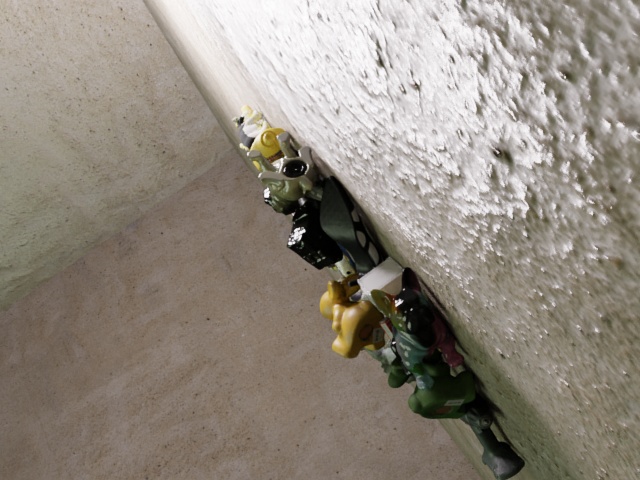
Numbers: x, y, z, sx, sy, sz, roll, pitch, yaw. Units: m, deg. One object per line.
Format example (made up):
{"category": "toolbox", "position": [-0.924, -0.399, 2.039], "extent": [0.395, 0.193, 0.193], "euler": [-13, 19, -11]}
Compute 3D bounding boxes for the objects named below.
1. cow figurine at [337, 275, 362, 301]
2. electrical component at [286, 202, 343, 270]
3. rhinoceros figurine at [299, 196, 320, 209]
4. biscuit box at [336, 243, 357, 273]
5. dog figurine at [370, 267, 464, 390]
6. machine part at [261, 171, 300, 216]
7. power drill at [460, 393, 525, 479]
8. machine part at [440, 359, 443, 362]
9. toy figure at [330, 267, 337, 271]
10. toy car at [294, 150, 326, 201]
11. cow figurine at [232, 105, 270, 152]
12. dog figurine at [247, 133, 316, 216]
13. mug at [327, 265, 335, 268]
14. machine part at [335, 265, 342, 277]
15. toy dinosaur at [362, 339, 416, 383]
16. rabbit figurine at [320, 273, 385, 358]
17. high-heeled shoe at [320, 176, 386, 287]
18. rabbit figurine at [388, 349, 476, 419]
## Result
{"category": "cow figurine", "position": [0.108, 0.136, 1.281], "extent": [0.195, 0.127, 0.085], "euler": [2, 112, 37]}
{"category": "electrical component", "position": [-0.002, -0.004, 1.202], "extent": [0.134, 0.058, 0.115], "euler": [34, -131, -31]}
{"category": "rhinoceros figurine", "position": [-0.012, -0.037, 1.316], "extent": [0.112, 0.073, 0.190], "euler": [29, 137, 59]}
{"category": "biscuit box", "position": [0.079, 0.017, 1.177], "extent": [0.063, 0.059, 0.202], "euler": [50, 173, 50]}
{"category": "dog figurine", "position": [0.167, 0.149, 0.992], "extent": [0.219, 0.108, 0.192], "euler": [60, 177, -19]}
{"category": "machine part", "position": [-0.075, -0.144, 1.439], "extent": [0.201, 0.087, 0.201], "euler": [55, 176, 11]}
{"category": "power drill", "position": [0.355, 0.416, 1.167], "extent": [0.207, 0.086, 0.232], "euler": [51, 178, -9]}
{"category": "machine part", "position": [0.259, 0.319, 1.239], "extent": [0.039, 0.084, 0.138], "euler": [13, 126, 32]}
{"category": "toy figure", "position": [0.029, 0.016, 1.595], "extent": [0.180, 0.082, 0.089], "euler": [57, 178, -2]}
{"category": "toy car", "position": [-0.025, -0.132, 1.219], "extent": [0.202, 0.053, 0.089], "euler": [51, 172, 46]}
{"category": "cow figurine", "position": [-0.183, -0.288, 1.415], "extent": [0.168, 0.098, 0.068], "euler": [50, 180, 43]}
{"category": "dog figurine", "position": [-0.059, -0.103, 1.134], "extent": [0.190, 0.121, 0.172], "euler": [75, 168, -51]}
{"category": "mug", "position": [0.027, 0.020, 1.521], "extent": [0.080, 0.110, 0.107], "euler": [51, -164, -73]}
{"category": "machine part", "position": [0.093, 0.085, 1.452], "extent": [0.079, 0.079, 0.243], "euler": [52, 174, 30]}
{"category": "toy dinosaur", "position": [0.231, 0.293, 1.370], "extent": [0.192, 0.131, 0.405], "euler": [38, 167, -7]}
{"category": "rabbit figurine", "position": [0.053, 0.157, 1.181], "extent": [0.173, 0.122, 0.162], "euler": [29, 131, 55]}
{"category": "high-heeled shoe", "position": [0.083, -0.014, 1.081], "extent": [0.086, 0.145, 0.248], "euler": [-5, 98, 41]}
{"category": "rabbit figurine", "position": [0.221, 0.278, 1.117], "extent": [0.121, 0.159, 0.170], "euler": [89, 173, -47]}
